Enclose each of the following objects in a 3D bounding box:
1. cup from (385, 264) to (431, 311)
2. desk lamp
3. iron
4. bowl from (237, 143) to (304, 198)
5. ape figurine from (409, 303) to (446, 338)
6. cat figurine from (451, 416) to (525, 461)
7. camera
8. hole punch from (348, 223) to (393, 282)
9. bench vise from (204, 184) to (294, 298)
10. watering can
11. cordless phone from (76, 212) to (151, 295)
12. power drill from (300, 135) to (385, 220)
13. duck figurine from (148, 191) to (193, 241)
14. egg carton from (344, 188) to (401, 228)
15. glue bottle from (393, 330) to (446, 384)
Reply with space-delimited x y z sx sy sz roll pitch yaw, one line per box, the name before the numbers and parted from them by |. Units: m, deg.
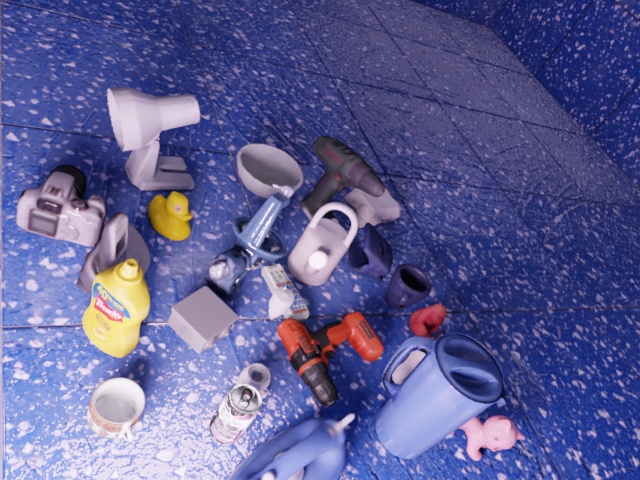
cup | 0.183 0.122 1.272 0.091 0.095 0.118 33 38 1
desk lamp | -0.341 -0.212 1.176 0.204 0.213 0.117 -5 51 -37
iron | -0.052 0.341 0.840 0.259 0.141 0.118 -21 62 -45
bowl | -0.127 -0.152 1.369 0.168 0.074 0.167 19 40 -16
ape figurine | 0.243 0.175 1.258 0.078 0.092 0.076 4 46 -31
cat figurine | 0.318 0.358 1.093 0.127 0.117 0.067 42 39 13
camera | -0.457 -0.078 1.045 0.143 0.100 0.136 18 40 -17
hole punch | 0.128 0.027 1.339 0.101 0.091 0.108 22 39 -12
bench vise | -0.119 0.004 1.091 0.121 0.219 0.207 27 39 -6
watering can | 0.013 0.005 1.201 0.101 0.194 0.172 15 42 -21
cordless phone | -0.333 0.009 0.968 0.094 0.185 0.147 25 39 -9
power drill | 0.042 -0.125 1.348 0.076 0.208 0.229 -10 55 -41
duck figurine | -0.295 -0.061 1.150 0.104 0.086 0.078 45 40 15
egg carton | 0.136 -0.087 1.484 0.151 0.069 0.107 -11 55 -41
glue bottle | 0.193 0.226 1.104 0.078 0.173 0.037 -17 59 -44
